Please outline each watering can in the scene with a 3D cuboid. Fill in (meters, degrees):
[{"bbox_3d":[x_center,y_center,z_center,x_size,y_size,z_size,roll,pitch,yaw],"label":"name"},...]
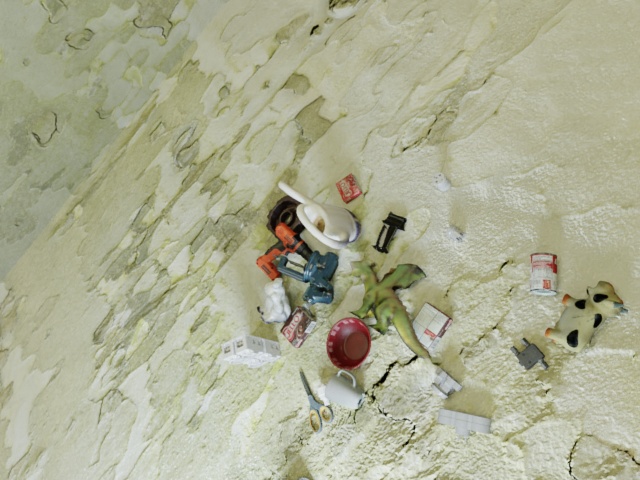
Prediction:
[{"bbox_3d":[0.005,-0.089,1.762,0.224,0.102,0.354,7,35,-42],"label":"watering can"}]

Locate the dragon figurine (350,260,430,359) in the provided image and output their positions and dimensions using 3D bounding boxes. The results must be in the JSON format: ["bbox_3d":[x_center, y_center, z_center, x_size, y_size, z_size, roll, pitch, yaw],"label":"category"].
[{"bbox_3d":[0.227,0.172,1.564,0.414,0.244,0.120,27,-12,43],"label":"dragon figurine"}]

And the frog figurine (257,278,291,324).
[{"bbox_3d":[-0.146,0.202,1.782,0.122,0.157,0.139,22,16,-6],"label":"frog figurine"}]
